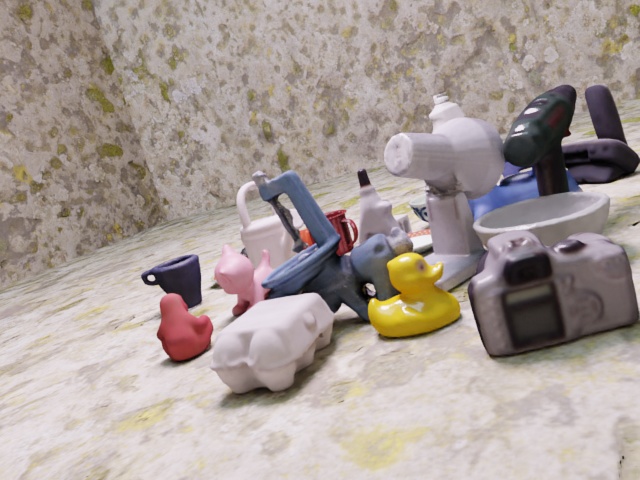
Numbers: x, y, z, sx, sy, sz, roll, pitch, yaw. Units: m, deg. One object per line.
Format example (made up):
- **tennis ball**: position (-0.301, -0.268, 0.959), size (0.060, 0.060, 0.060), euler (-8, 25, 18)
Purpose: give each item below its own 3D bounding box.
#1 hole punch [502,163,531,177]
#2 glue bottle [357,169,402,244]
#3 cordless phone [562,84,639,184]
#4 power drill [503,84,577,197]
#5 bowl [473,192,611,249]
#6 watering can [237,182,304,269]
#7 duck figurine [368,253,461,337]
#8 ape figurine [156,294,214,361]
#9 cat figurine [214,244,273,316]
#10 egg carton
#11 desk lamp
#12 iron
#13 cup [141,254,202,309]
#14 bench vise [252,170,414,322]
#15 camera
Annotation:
- **hole punch**: position (0.418, -0.124, 1.127), size (0.108, 0.091, 0.101), euler (-14, 10, 13)
- **glue bottle**: position (0.089, -0.029, 0.902), size (0.078, 0.173, 0.037), euler (-12, 11, 26)
- **cordless phone**: position (0.535, -0.210, 1.130), size (0.094, 0.185, 0.147), euler (-21, 11, -25)
- **power drill**: position (0.354, -0.119, 0.866), size (0.075, 0.208, 0.230), euler (-7, 14, 42)
- **bowl**: position (0.287, -0.005, 0.738), size (0.167, 0.075, 0.167), euler (-16, 10, 3)
- **watering can**: position (-0.095, -0.019, 1.088), size (0.172, 0.194, 0.101), euler (-12, 11, 26)
- **duck figurine**: position (0.102, 0.059, 0.659), size (0.104, 0.086, 0.077), euler (-15, 10, 7)
- **ape figurine**: position (-0.196, 0.118, 0.803), size (0.077, 0.092, 0.076), euler (-14, 10, 13)
- **cat figurine**: position (-0.119, 0.057, 0.932), size (0.067, 0.118, 0.128), euler (-7, 14, 42)
- **egg carton**: position (-0.049, 0.114, 0.651), size (0.107, 0.069, 0.151), euler (-12, 11, 26)
- **desk lamp**: position (0.175, -0.059, 0.810), size (0.204, 0.214, 0.117), euler (-25, 13, -39)
- **iron**: position (0.345, -0.105, 0.997), size (0.259, 0.141, 0.118), euler (-20, 11, -18)
- **cup**: position (-0.274, 0.087, 1.086), size (0.117, 0.095, 0.091), euler (-15, 10, 6)
- **bench vise**: position (0.006, 0.001, 0.743), size (0.207, 0.220, 0.121), euler (-17, 10, -2)
- **camera**: position (0.213, 0.034, 0.570), size (0.143, 0.101, 0.137), euler (-15, 10, 7)
